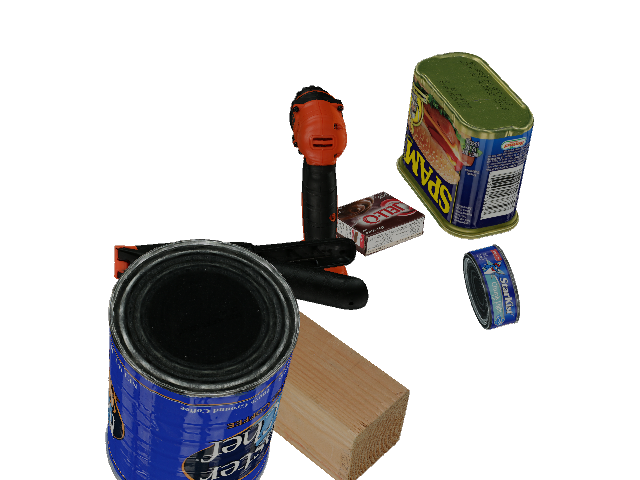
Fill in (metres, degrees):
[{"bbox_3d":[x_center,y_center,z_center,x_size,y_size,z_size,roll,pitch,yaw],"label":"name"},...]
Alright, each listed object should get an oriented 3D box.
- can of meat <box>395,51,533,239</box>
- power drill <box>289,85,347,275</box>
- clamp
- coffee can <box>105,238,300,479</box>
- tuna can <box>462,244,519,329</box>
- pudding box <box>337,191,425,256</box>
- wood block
[{"bbox_3d":[0.096,-0.065,0.713,0.057,0.084,0.102,-12,42,-19],"label":"can of meat"},{"bbox_3d":[-0.004,-0.054,1.060,0.057,0.188,0.184,-2,19,-1],"label":"power drill"},{"bbox_3d":[-0.061,0.023,0.862,0.210,0.036,0.164,1,11,-8],"label":"clamp"},{"bbox_3d":[-0.072,0.082,0.618,0.102,0.103,0.140,0,-39,-12],"label":"coffee can"},{"bbox_3d":[0.178,0.049,1.121,0.033,0.086,0.086,-14,1,-5],"label":"tuna can"},{"bbox_3d":[0.079,-0.025,1.525,0.113,0.039,0.090,-22,36,-32],"label":"pudding box"},{"bbox_3d":[-0.017,0.151,1.131,0.206,0.090,0.090,34,49,27],"label":"wood block"}]
